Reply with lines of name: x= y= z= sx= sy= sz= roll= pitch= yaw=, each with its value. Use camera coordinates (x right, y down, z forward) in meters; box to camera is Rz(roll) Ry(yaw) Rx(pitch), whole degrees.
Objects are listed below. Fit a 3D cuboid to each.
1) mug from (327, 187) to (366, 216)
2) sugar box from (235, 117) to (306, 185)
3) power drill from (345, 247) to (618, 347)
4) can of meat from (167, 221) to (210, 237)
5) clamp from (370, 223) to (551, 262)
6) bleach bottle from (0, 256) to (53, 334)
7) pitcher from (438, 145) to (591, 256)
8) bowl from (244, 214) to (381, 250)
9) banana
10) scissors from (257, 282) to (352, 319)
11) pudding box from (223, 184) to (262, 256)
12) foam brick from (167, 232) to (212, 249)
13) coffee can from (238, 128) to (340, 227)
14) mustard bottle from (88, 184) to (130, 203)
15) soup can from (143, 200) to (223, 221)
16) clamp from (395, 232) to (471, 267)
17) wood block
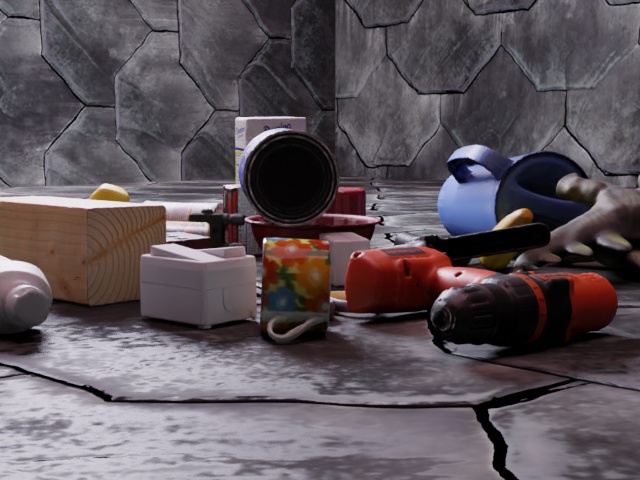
mug: x=0.022 y=-0.029 z=1.425 sx=0.093 sy=0.081 sz=0.117 roll=1 pitch=6 yaw=11
sugar box: x=-0.067 y=-0.080 z=1.458 sx=0.093 sy=0.176 sz=0.048 roll=-4 pitch=7 yaw=-29
power drill: x=0.107 y=0.044 z=0.827 sx=0.184 sy=0.057 sz=0.188 roll=1 pitch=7 yaw=-40
can of meat: x=-0.167 y=0.007 z=1.197 sx=0.084 sy=0.057 sz=0.102 roll=2 pitch=6 yaw=-6
clamp: x=0.120 y=0.012 z=1.090 sx=0.164 sy=0.036 sz=0.210 roll=-8 pitch=-2 yaw=-25
bleach bottle: x=-0.301 y=0.037 z=0.874 sx=0.102 sy=0.068 sz=0.251 roll=-6 pitch=10 yaw=-41
pitcher: x=0.235 y=-0.052 z=1.388 sx=0.144 sy=0.149 sz=0.243 roll=-7 pitch=4 yaw=-14
bowl: x=-0.008 y=0.002 z=1.251 sx=0.162 sy=0.055 sz=0.162 roll=0 pitch=6 yaw=0
banana: x=0.201 y=0.002 z=1.173 sx=0.037 sy=0.069 sz=0.197 roll=31 pitch=1 yaw=8
scissors: x=-0.010 y=0.050 z=0.970 sx=0.096 sy=0.016 sz=0.202 roll=0 pitch=6 yaw=-13
pudding box: x=-0.070 y=-0.026 z=1.359 sx=0.113 sy=0.090 sz=0.039 roll=-3 pitch=8 yaw=-36
foam brick: x=-0.148 y=0.021 z=1.075 sx=0.052 sy=0.051 sz=0.078 roll=-4 pitch=7 yaw=-33
coffee can: x=-0.037 y=-0.071 z=1.180 sx=0.102 sy=0.103 sz=0.140 roll=-1 pitch=6 yaw=-6
mustard bottle: x=-0.250 y=-0.016 z=1.227 sx=0.058 sy=0.096 sz=0.192 roll=16 pitch=1 yaw=-12
soup can: x=-0.175 y=-0.016 z=1.367 sx=0.102 sy=0.068 sz=0.068 roll=2 pitch=6 yaw=14
clamp: x=0.148 y=0.012 z=1.240 sx=0.120 sy=0.039 sz=0.171 roll=-5 pitch=9 yaw=4
wood block: x=-0.250 y=0.005 z=1.046 sx=0.207 sy=0.090 sz=0.090 roll=5 pitch=7 yaw=43
